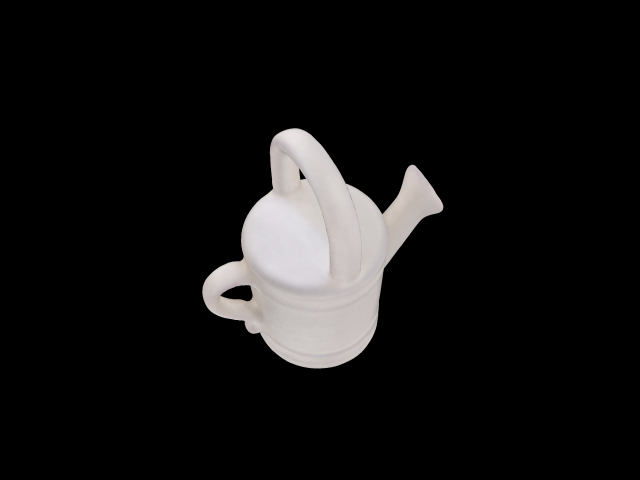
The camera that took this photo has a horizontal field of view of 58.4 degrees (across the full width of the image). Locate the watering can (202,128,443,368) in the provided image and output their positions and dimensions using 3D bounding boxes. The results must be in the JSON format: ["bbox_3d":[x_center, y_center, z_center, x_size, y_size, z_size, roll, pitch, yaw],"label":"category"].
[{"bbox_3d":[0.003,0.000,0.401,0.100,0.194,0.173,35,61,23],"label":"watering can"}]
